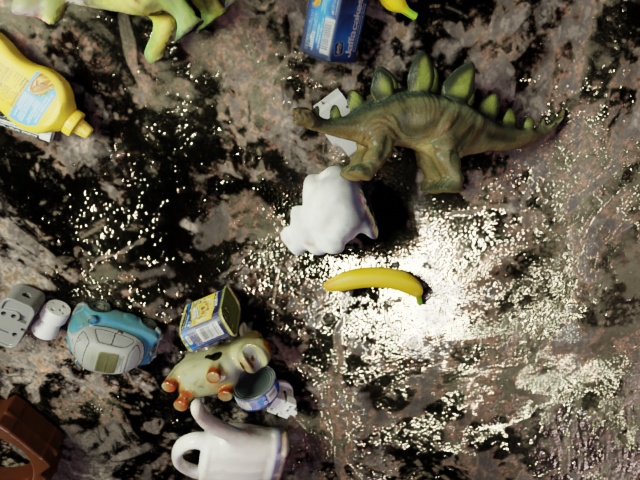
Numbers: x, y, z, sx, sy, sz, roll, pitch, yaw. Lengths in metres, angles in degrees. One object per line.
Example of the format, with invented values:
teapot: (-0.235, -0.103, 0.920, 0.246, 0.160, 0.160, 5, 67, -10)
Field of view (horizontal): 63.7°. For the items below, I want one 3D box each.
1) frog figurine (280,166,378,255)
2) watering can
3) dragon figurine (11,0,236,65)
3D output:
frog figurine: (0.003, -0.042, 0.828, 0.159, 0.122, 0.138, -17, 83, 11)
watering can: (-0.161, 0.389, 0.969, 0.224, 0.106, 0.339, 7, 138, -13)
dragon figurine: (-0.202, -0.389, 0.662, 0.412, 0.123, 0.240, -40, 107, -6)
